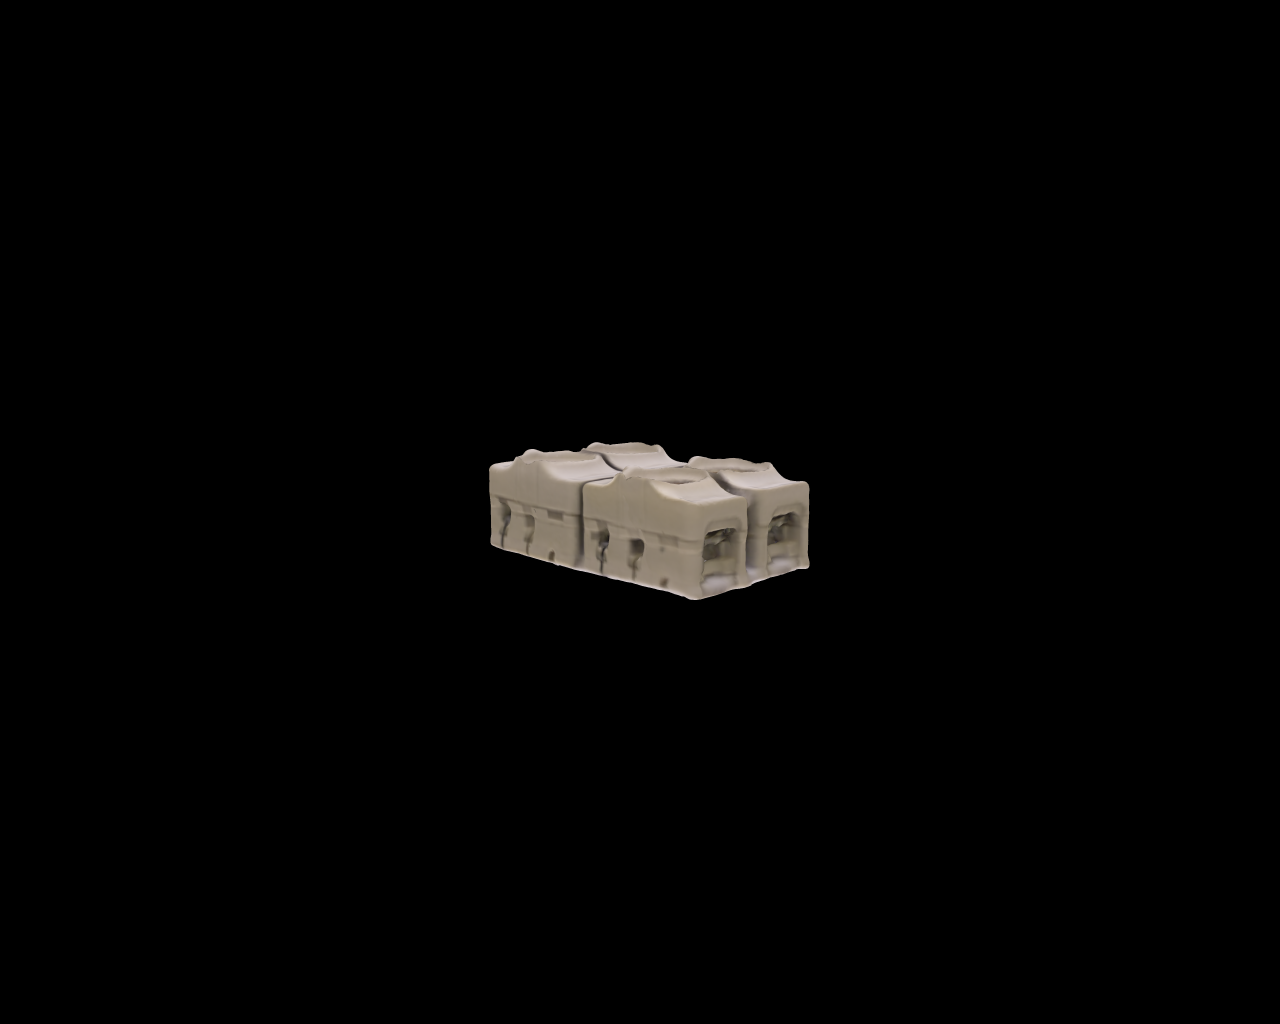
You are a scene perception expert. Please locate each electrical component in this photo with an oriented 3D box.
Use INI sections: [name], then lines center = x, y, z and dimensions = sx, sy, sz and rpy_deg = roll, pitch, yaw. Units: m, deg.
[electrical component]
center = 0.001, -0.003, 0.650
dimensions = 0.105, 0.060, 0.186
rpy_deg = -10, 15, -42
